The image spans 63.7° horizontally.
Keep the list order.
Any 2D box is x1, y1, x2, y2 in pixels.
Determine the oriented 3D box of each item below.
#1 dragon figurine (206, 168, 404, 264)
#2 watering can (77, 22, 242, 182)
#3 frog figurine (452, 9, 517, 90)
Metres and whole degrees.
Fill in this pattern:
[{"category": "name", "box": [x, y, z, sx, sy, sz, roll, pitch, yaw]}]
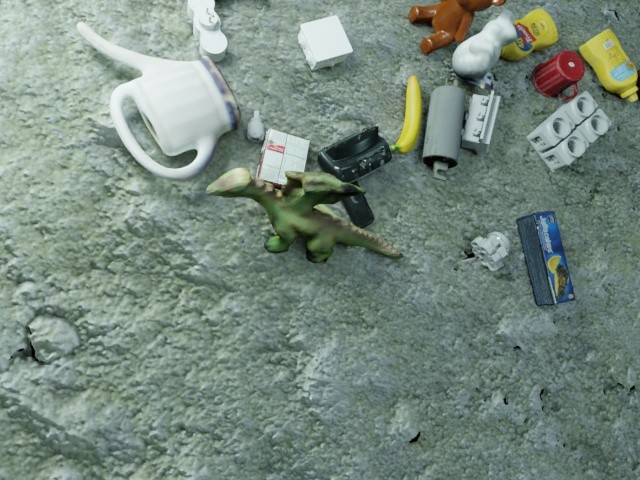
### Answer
[{"category": "dragon figurine", "box": [0.003, -0.046, 0.923, 0.410, 0.239, 0.124, 12, 72, -11]}, {"category": "watering can", "box": [-0.285, -0.280, 0.955, 0.226, 0.103, 0.348, -27, 87, -20]}, {"category": "frog figurine", "box": [0.365, -0.433, 1.145, 0.123, 0.156, 0.140, 24, 35, 19]}]
